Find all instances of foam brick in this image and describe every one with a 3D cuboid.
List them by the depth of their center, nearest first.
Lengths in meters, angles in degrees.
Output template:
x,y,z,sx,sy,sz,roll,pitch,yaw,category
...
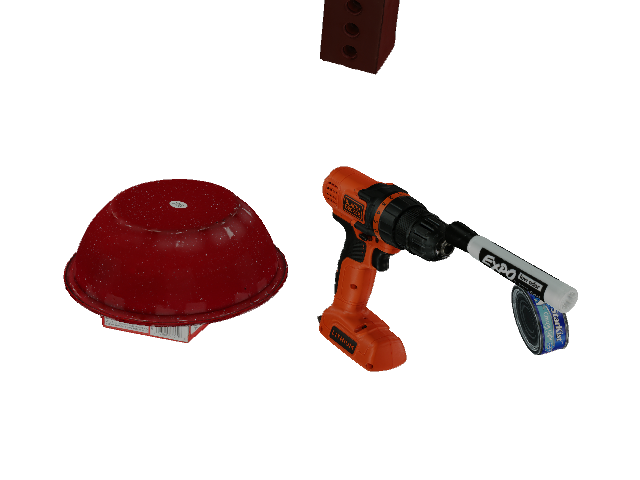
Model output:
x,y,z,sx,sy,sz,roll,pitch,yaw,category
0.034,-0.187,0.882,0.053,0.078,0.051,17,47,13,foam brick

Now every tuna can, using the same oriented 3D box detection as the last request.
x,y,z,sx,sy,sz,roll,pitch,yaw,category
0.247,0.086,1.208,0.033,0.086,0.086,-15,2,-7,tuna can

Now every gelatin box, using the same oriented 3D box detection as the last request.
x,y,z,sx,sy,sz,roll,pitch,yaw,category
-0.142,0.059,0.962,0.089,0.030,0.073,9,21,19,gelatin box

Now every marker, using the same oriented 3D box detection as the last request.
x,y,z,sx,sy,sz,roll,pitch,yaw,category
0.133,0.016,0.765,0.020,0.020,0.121,0,25,-41,marker

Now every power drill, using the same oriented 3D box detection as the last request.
x,y,z,sx,sy,sz,roll,pitch,yaw,category
0.061,0.035,1.084,0.057,0.188,0.185,-8,27,-32,power drill

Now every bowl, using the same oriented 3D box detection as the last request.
x,y,z,sx,sy,sz,roll,pitch,yaw,category
-0.103,-0.002,0.763,0.162,0.055,0.162,1,26,-1,bowl
